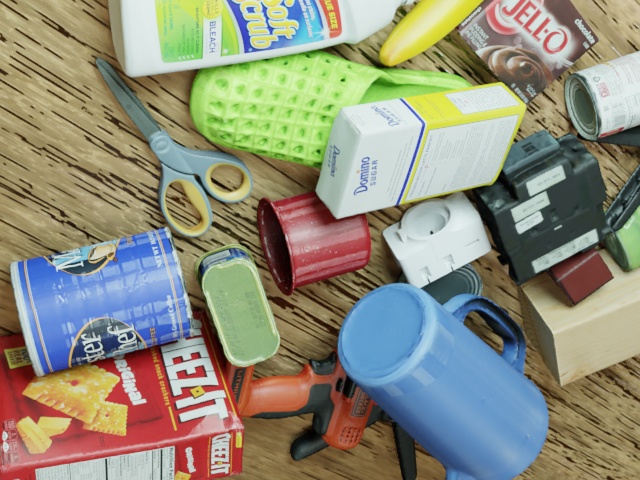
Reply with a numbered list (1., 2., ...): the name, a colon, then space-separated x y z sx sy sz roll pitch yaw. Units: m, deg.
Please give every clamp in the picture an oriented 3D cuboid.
1. clamp: 0.339 -0.082 1.077 0.171 0.039 0.120 -19 121 -12
2. clamp: 0.068 0.188 1.194 0.164 0.036 0.210 11 119 -21

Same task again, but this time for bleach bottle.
1. bleach bottle: -0.037 -0.194 0.837 0.250 0.068 0.102 -11 129 -16

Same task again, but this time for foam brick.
1. foam brick: 0.258 0.019 1.110 0.051 0.078 0.053 -38 132 7

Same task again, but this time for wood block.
1. wood block: 0.333 0.065 1.168 0.206 0.090 0.091 -22 131 -4

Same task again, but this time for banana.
1. banana: 0.124 -0.220 0.884 0.198 0.037 0.069 -47 163 23

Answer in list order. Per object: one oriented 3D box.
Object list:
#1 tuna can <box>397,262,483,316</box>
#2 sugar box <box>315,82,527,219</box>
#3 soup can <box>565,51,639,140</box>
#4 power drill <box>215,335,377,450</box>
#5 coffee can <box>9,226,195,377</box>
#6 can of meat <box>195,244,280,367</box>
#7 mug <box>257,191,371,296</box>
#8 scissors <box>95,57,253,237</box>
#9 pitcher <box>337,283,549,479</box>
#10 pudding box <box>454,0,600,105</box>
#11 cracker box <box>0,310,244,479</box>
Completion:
1. tuna can: 0.123 0.050 1.109 0.086 0.034 0.086 -11 130 -14
2. sugar box: 0.087 -0.079 0.922 0.175 0.048 0.093 -10 136 -29
3. soup can: 0.292 -0.140 1.005 0.102 0.068 0.068 -19 131 -7
4. power drill: -0.016 0.129 1.093 0.187 0.057 0.184 8 109 -23
5. coffee can: -0.191 0.053 0.941 0.140 0.103 0.103 -14 130 -12
6. can of meat: -0.075 0.060 0.977 0.057 0.084 0.102 -19 98 -5
7. mug: -0.007 0.001 0.992 0.081 0.093 0.117 -15 160 -17
8. scissors: -0.117 -0.086 0.919 0.096 0.016 0.202 -20 131 -8
9. pitcher: 0.126 0.134 1.071 0.145 0.149 0.242 -30 135 17
10. pudding box: 0.180 -0.186 0.943 0.090 0.039 0.113 -42 130 13
11. cracker box: -0.191 0.150 0.976 0.213 0.164 0.072 -7 130 -17
